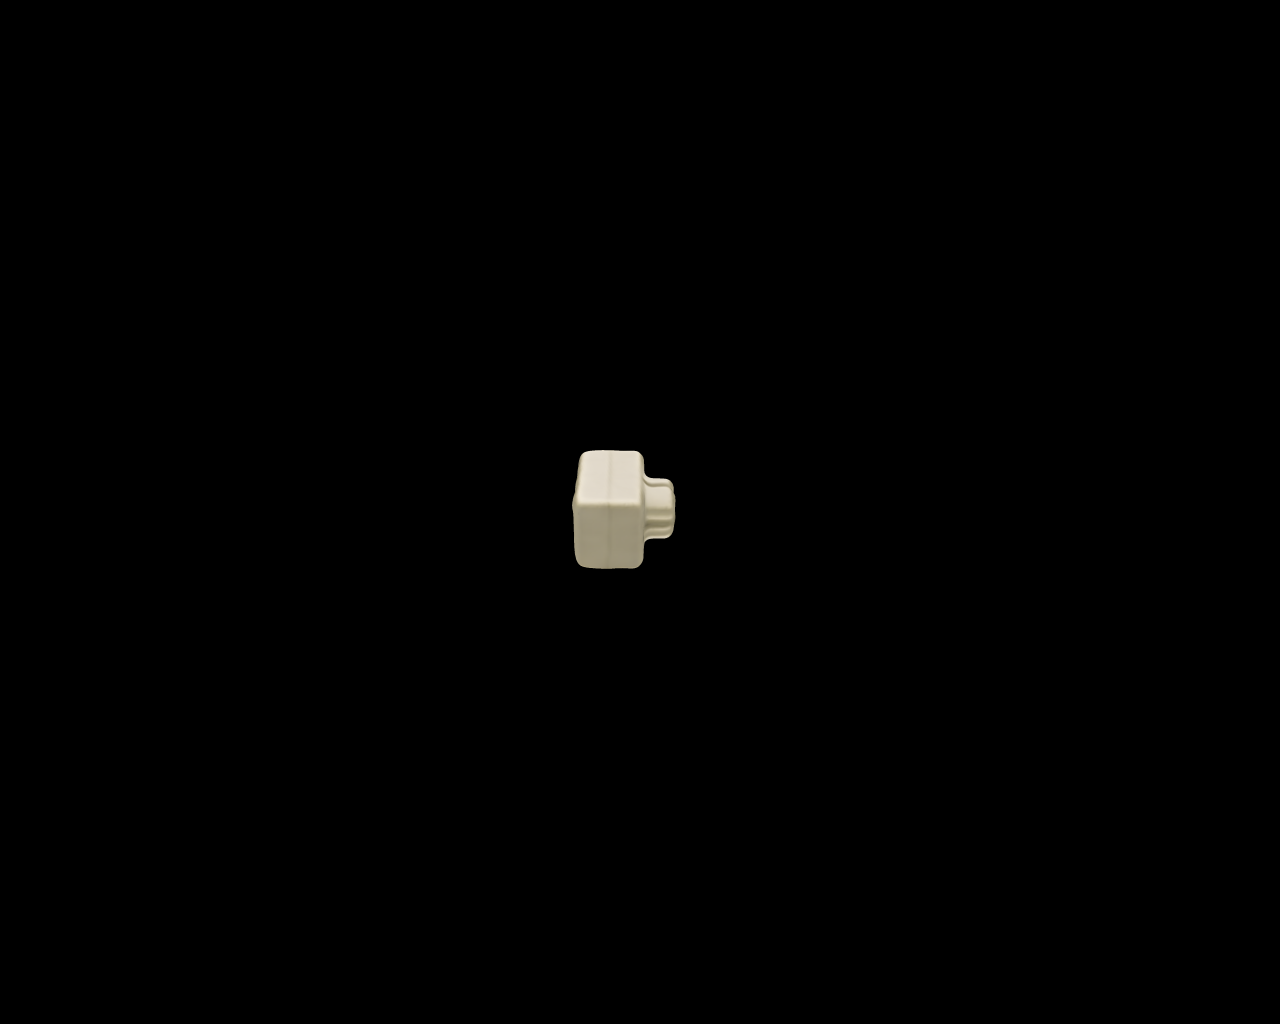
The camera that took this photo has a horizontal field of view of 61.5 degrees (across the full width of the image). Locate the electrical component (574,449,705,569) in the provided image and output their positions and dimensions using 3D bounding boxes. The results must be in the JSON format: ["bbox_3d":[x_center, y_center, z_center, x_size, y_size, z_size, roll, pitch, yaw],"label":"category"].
[{"bbox_3d":[0.001,-0.003,0.650,0.077,0.047,0.066,0,32,0],"label":"electrical component"}]
